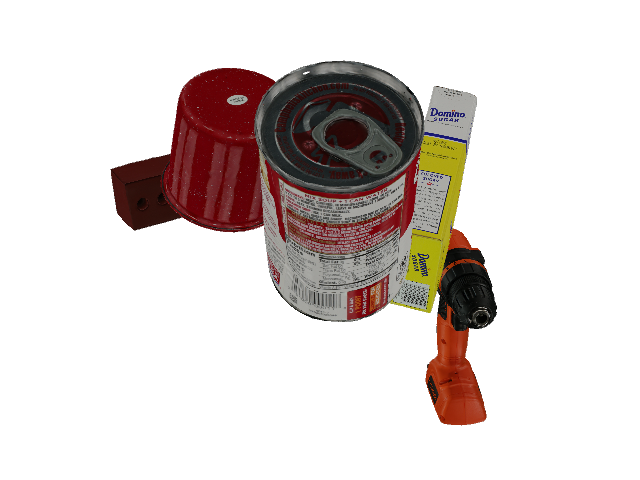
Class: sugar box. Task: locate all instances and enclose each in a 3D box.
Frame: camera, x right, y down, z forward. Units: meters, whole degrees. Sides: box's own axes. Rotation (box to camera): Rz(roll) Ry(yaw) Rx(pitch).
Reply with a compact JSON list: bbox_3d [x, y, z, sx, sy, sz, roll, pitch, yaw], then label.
[{"bbox_3d":[0.094,-0.037,0.890,0.048,0.176,0.093,14,-39,9],"label":"sugar box"}]

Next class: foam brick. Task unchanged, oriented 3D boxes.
[{"bbox_3d":[-0.169,-0.051,1.094,0.078,0.053,0.051,-17,30,-21],"label":"foam brick"}]

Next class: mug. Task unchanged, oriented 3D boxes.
[{"bbox_3d":[-0.052,-0.061,0.748,0.117,0.082,0.093,29,46,14],"label":"mug"}]

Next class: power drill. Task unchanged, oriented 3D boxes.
[{"bbox_3d":[0.150,0.100,1.140,0.057,0.188,0.184,-1,24,-3],"label":"power drill"}]

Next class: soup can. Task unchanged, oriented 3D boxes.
[{"bbox_3d":[0.008,-0.017,0.463,0.068,0.068,0.102,0,-35,1],"label":"soup can"}]
